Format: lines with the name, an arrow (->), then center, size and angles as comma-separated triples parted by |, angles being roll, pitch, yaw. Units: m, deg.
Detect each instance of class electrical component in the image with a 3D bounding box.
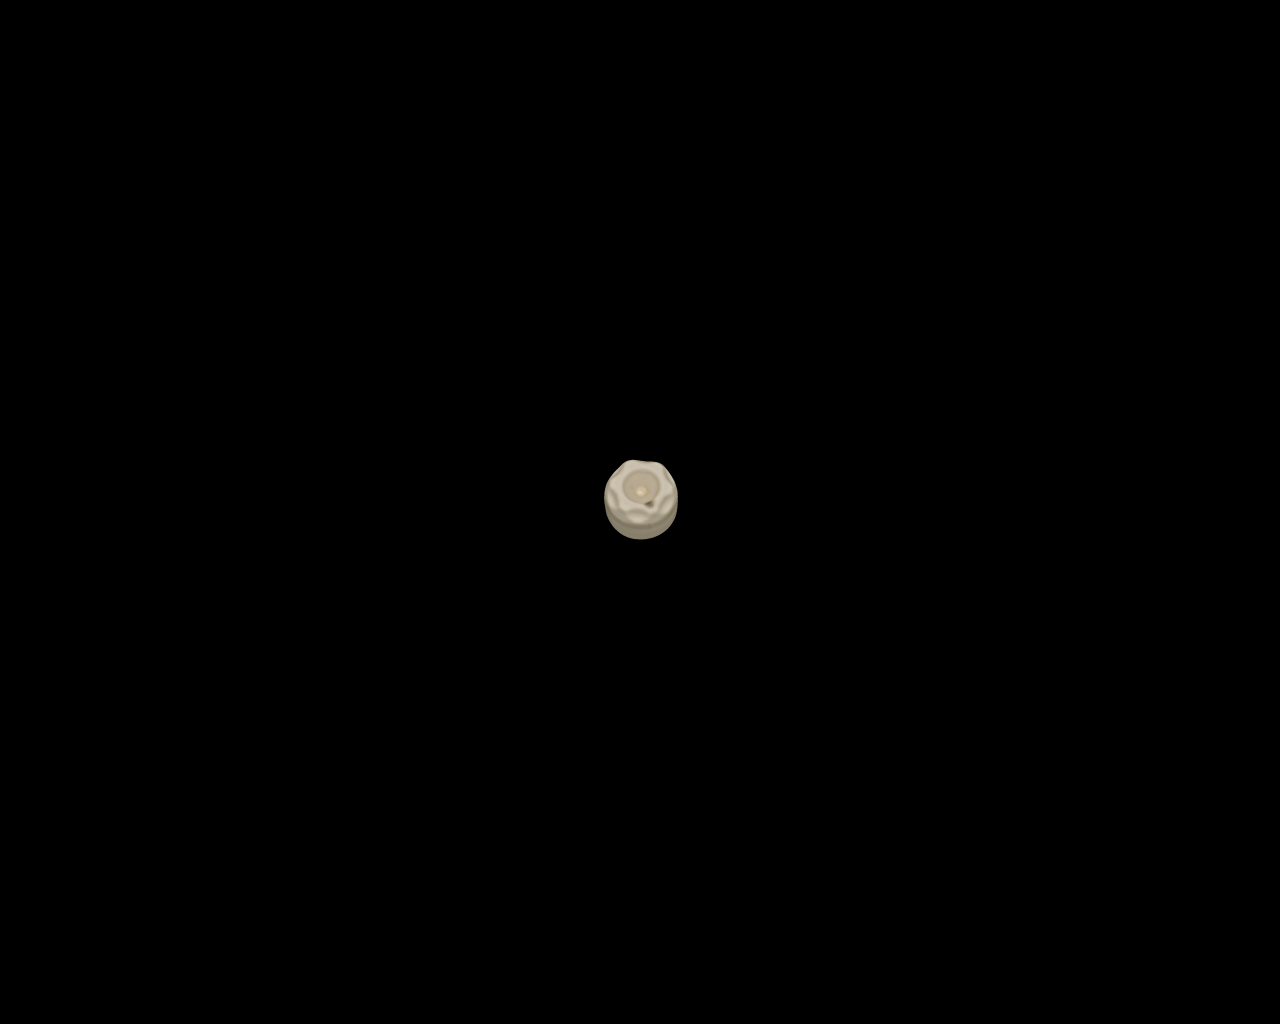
electrical component -> 0.001, -0.003, 0.650 | 0.043, 0.043, 0.062 | 0, -25, 0
